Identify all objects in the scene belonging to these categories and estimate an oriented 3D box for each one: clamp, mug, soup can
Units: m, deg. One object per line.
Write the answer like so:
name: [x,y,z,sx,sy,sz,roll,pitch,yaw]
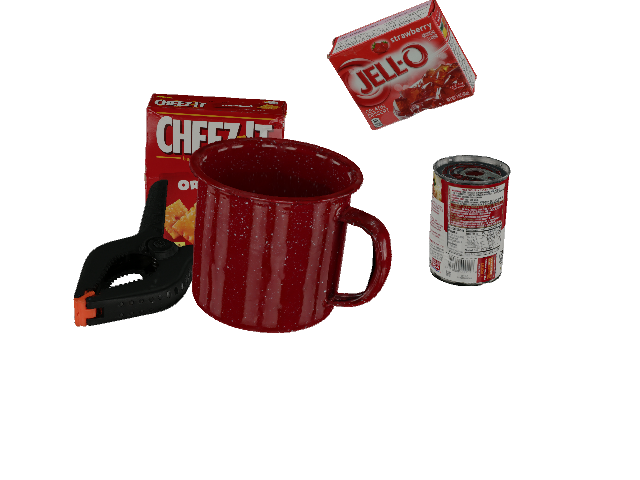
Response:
clamp: [-0.147,0.011,0.949,0.165,0.036,0.209,28,40,31]
mug: [-0.016,0.000,0.577,0.117,0.081,0.093,16,26,19]
soup can: [0.133,-0.018,0.960,0.068,0.102,0.068,0,24,0]

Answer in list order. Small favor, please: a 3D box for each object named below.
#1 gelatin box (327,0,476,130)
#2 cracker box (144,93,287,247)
gelatin box: [0.061,-0.129,0.794,0.089,0.073,0.030,-17,35,28]
cracker box: [-0.128,-0.062,1.291,0.164,0.214,0.072,3,22,-3]
